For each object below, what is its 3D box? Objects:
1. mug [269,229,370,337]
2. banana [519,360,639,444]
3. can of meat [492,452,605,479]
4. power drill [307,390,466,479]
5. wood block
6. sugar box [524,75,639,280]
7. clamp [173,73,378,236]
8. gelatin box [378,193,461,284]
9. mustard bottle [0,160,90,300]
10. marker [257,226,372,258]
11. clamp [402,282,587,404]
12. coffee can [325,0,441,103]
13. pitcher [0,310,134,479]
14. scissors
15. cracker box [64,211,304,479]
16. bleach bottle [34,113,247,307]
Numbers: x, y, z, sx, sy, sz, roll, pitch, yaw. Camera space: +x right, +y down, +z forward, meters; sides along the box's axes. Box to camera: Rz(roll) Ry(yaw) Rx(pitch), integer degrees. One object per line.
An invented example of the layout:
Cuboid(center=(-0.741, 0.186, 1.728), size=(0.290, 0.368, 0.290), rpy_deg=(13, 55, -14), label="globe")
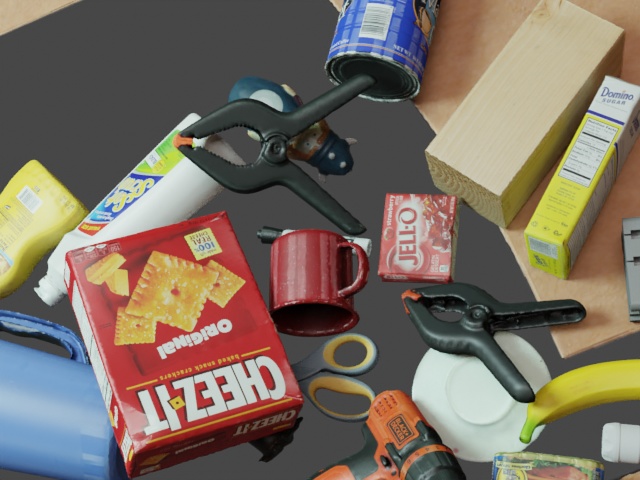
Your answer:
Cuboid(center=(0.000, 0.038, 1.039), size=(0.117, 0.093, 0.081), rpy_deg=(-24, 55, 40), label="mug")
Cuboid(center=(0.271, 0.139, 0.960), size=(0.198, 0.037, 0.069), rpy_deg=(-14, 49, 6), label="banana")
Cuboid(center=(0.198, 0.235, 0.938), size=(0.102, 0.057, 0.084), rpy_deg=(4, 68, 15), label="can of meat")
Cuboid(center=(0.037, 0.236, 0.941), size=(0.187, 0.057, 0.184), rpy_deg=(-34, 30, 0), label="power drill")
Cuboid(center=(0.204, -0.127, 1.055), size=(0.091, 0.090, 0.206), rpy_deg=(34, 80, 23), label="wood block")
Cuboid(center=(0.252, -0.059, 1.015), size=(0.048, 0.093, 0.176), rpy_deg=(22, 76, 21), label="sugar box")
Cuboid(center=(-0.041, -0.082, 1.070), size=(0.209, 0.036, 0.164), rpy_deg=(-4, 93, -12), label="clamp")
Cuboid(center=(0.099, -0.001, 1.066), size=(0.073, 0.030, 0.089), rpy_deg=(2, 69, 17), label="gelatin box")
Cuboid(center=(-0.347, 0.009, 1.161), size=(0.191, 0.058, 0.096), rpy_deg=(-46, 65, -6), label="mustard bottle")
Cuboid(center=(-0.007, 0.001, 1.099), size=(0.121, 0.020, 0.020), rpy_deg=(7, 72, 17), label="marker")
Cuboid(center=(0.161, 0.076, 1.007), size=(0.172, 0.039, 0.120), rpy_deg=(28, 53, 35), label="clamp")
Cuboid(center=(0.071, -0.230, 1.121), size=(0.103, 0.102, 0.140), rpy_deg=(9, 72, 17), label="coffee can")
Cuboid(center=(-0.289, 0.160, 1.059), size=(0.243, 0.145, 0.149), rpy_deg=(10, 92, 14), label="pitcher")
Cuboid(center=(-0.028, 0.118, 1.061), size=(0.202, 0.016, 0.096), rpy_deg=(20, 74, 20), label="scissors")
Cuboid(center=(-0.130, 0.091, 0.993), size=(0.164, 0.072, 0.214), rpy_deg=(-14, 63, -21), label="cracker box")
Cuboid(center=(-0.196, -0.021, 1.121), size=(0.251, 0.068, 0.103), rpy_deg=(-43, 34, -3), label="bleach bottle")
